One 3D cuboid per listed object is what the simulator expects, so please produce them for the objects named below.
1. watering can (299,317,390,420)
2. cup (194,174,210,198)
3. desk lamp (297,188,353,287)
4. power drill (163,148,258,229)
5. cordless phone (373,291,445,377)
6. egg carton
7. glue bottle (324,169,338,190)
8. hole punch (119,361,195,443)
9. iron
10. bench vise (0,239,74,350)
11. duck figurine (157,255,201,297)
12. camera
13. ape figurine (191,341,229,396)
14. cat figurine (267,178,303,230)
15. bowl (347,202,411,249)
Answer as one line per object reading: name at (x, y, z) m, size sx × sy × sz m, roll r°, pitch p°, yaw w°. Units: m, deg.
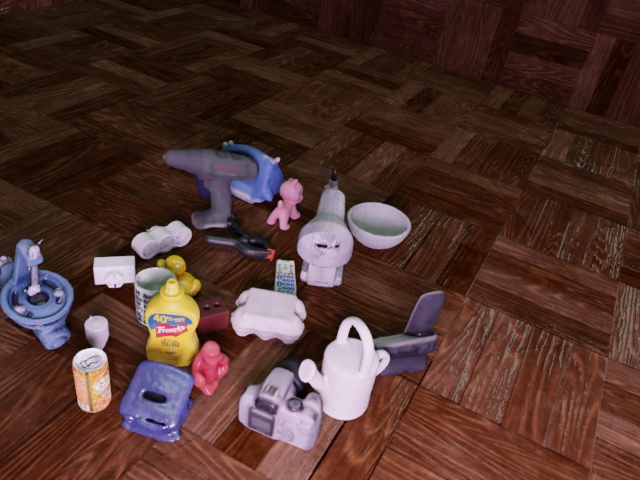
watering can at (0.049, 0.224, 1.017) m, size 0.100 × 0.194 × 0.173 m, roll 33°, pitch 41°, yaw 29°
cup at (-0.293, -0.155, 1.548) m, size 0.092 × 0.095 × 0.117 m, roll -7°, pitch 39°, yaw -23°
desk lamp at (0.012, 0.005, 1.298) m, size 0.118 × 0.213 × 0.203 m, roll 10°, pitch 35°, yaw 0°
power drill at (-0.271, -0.133, 1.423) m, size 0.230 × 0.208 × 0.075 m, roll -7°, pitch 39°, yaw -23°
cordless phone at (0.167, 0.171, 1.128) m, size 0.148 × 0.185 × 0.094 m, roll -8°, pitch 39°, yaw -24°
egg carton at (-0.104, 0.157, 1.181) m, size 0.150 × 0.069 × 0.107 m, roll 9°, pitch 35°, yaw -1°
glue bottle at (0.026, -0.108, 1.494) m, size 0.037 × 0.173 × 0.078 m, roll -2°, pitch 37°, yaw -16°
hole punch at (-0.271, 0.270, 0.961) m, size 0.108 × 0.091 × 0.101 m, roll 14°, pitch 35°, yaw 6°
iron at (-0.211, -0.208, 1.602) m, size 0.257 × 0.141 × 0.119 m, roll 26°, pitch 38°, yaw 21°
bench vise at (-0.547, 0.077, 1.049) m, size 0.207 × 0.220 × 0.122 m, roll 21°, pitch 37°, yaw 15°
duck figurine at (-0.306, 0.074, 1.231) m, size 0.104 × 0.086 × 0.077 m, roll 17°, pitch 36°, yaw 9°
camera at (-0.053, 0.270, 1.007) m, size 0.143 × 0.101 × 0.137 m, roll 19°, pitch 36°, yaw 12°
ape figurine at (-0.201, 0.223, 1.043) m, size 0.078 × 0.092 × 0.076 m, roll -14°, pitch 42°, yaw -31°
cat figurine at (-0.085, -0.108, 1.514) m, size 0.067 × 0.118 × 0.128 m, roll 19°, pitch 36°, yaw 13°
bowl at (0.149, -0.026, 1.496) m, size 0.167 × 0.075 × 0.167 m, roll 7°, pitch 35°, yaw -5°
